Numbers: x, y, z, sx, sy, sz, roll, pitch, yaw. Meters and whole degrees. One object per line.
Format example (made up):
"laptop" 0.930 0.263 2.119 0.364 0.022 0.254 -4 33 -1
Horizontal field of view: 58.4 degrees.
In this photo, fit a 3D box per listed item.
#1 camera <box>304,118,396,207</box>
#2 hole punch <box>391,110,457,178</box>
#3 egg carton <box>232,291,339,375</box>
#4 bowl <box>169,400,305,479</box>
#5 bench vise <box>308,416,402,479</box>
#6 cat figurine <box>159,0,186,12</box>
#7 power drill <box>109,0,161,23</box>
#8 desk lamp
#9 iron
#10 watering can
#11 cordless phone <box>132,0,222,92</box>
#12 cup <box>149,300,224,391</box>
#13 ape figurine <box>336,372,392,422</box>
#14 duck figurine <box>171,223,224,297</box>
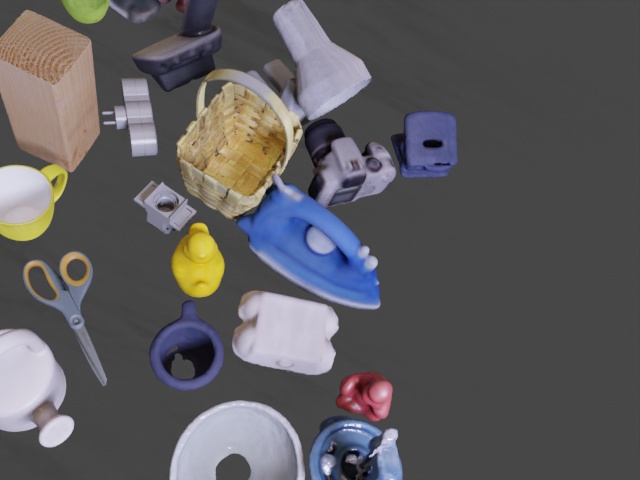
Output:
"camera" 0.041 -0.142 0.965 0.143 0.100 0.136 -15 71 -23
"hole punch" 0.197 -0.171 1.034 0.109 0.091 0.101 -5 67 -19
"egg carton" -0.049 0.134 0.824 0.150 0.069 0.107 12 62 -12
"bowl" -0.107 0.294 0.726 0.168 0.074 0.167 7 64 -14
"bench vise" 0.063 0.308 0.690 0.122 0.219 0.207 -15 71 -23
"cat figurine" -0.247 -0.478 1.023 0.067 0.117 0.128 28 60 -3
"power drill" -0.312 -0.472 0.947 0.229 0.208 0.076 36 60 2
"desk lamp" -0.030 -0.269 0.938 0.118 0.213 0.203 -34 79 -28
"iron" 0.008 0.003 0.862 0.258 0.141 0.119 36 60 1
"watering can" -0.345 0.157 0.647 0.173 0.194 0.101 26 61 -4
"cordless phone" -0.226 -0.345 0.928 0.094 0.185 0.148 45 61 7
"cup" -0.179 0.147 0.761 0.092 0.095 0.117 2 65 -16
"ape figurine" 0.072 0.217 0.810 0.076 0.092 0.077 -28 76 -27
"duck figurine" -0.174 0.025 0.826 0.078 0.086 0.104 -1 66 -18
